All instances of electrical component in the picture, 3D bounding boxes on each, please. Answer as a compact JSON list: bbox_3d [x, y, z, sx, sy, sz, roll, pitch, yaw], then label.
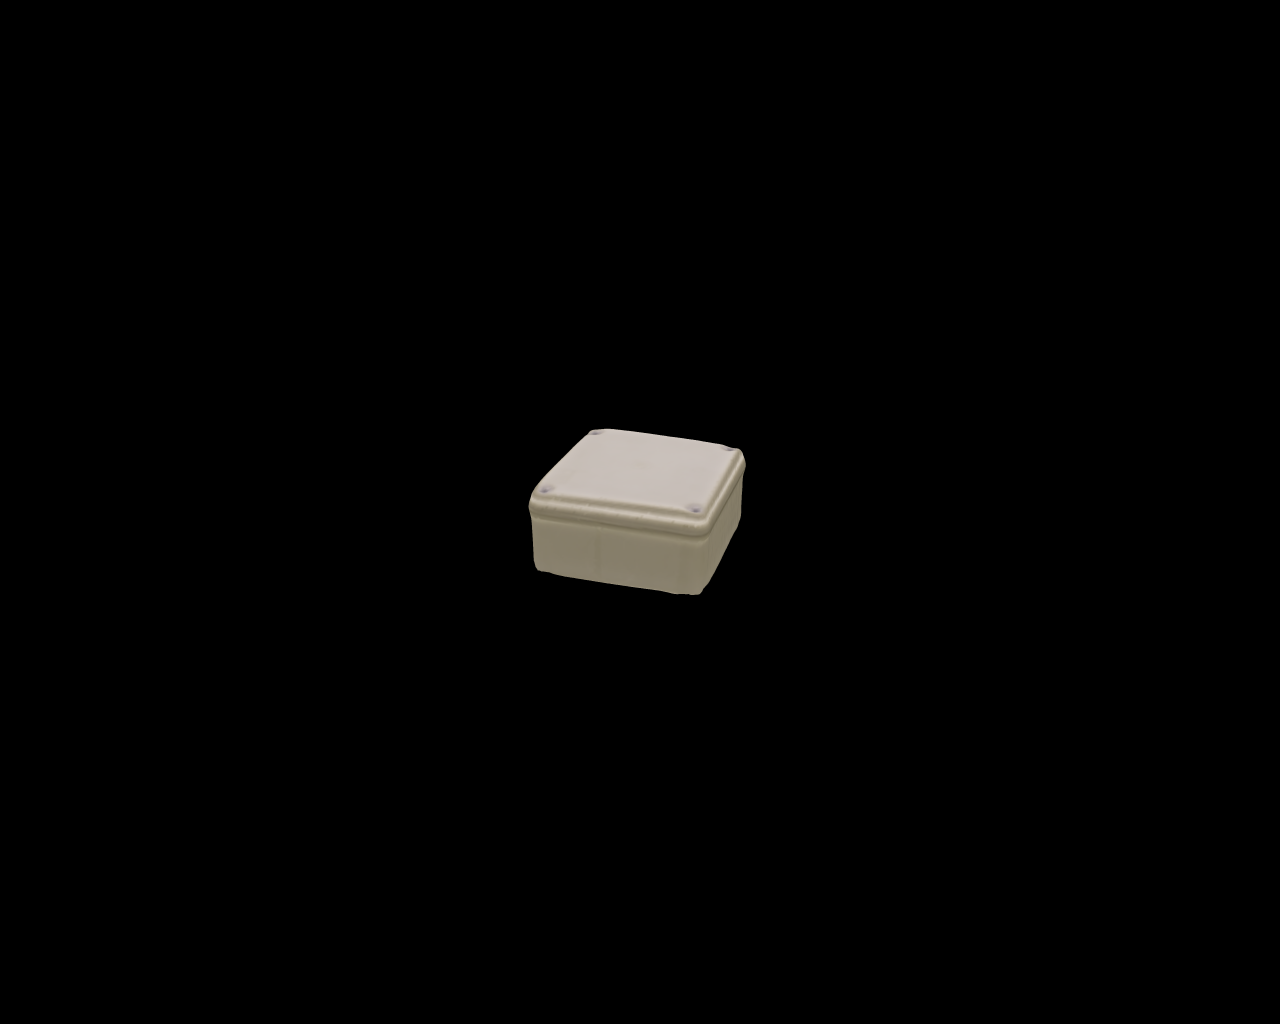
[{"bbox_3d":[0.001,-0.003,0.650,0.109,0.056,0.109,8,28,16],"label":"electrical component"}]
